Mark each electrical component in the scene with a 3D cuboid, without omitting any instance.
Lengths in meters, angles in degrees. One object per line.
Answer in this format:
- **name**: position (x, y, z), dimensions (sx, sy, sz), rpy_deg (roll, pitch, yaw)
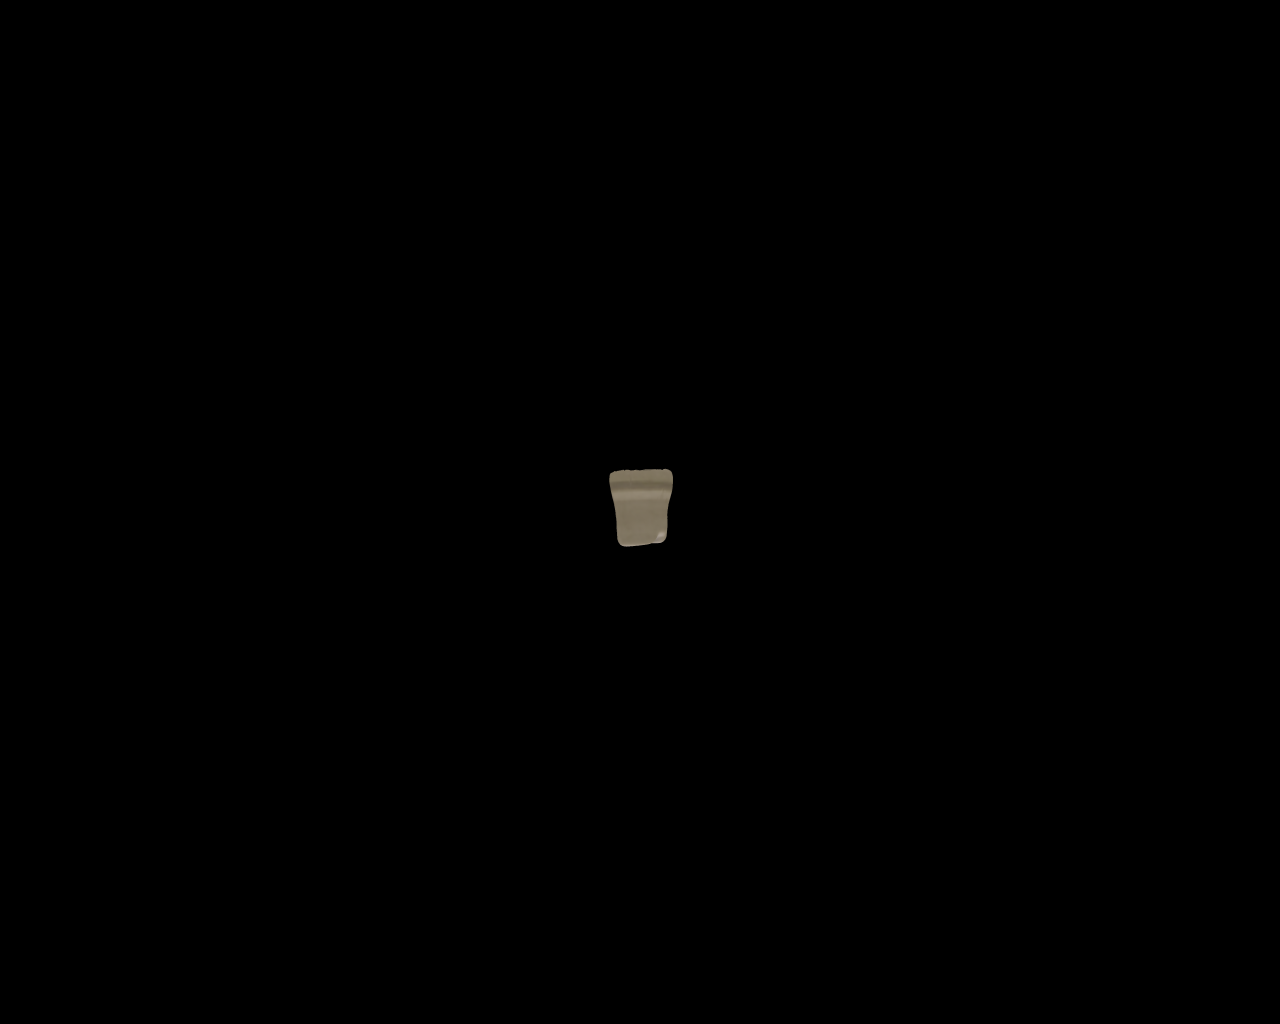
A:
- **electrical component**: position (0.001, -0.003, 0.650), dimensions (0.040, 0.046, 0.040), rpy_deg (0, -2, 0)
